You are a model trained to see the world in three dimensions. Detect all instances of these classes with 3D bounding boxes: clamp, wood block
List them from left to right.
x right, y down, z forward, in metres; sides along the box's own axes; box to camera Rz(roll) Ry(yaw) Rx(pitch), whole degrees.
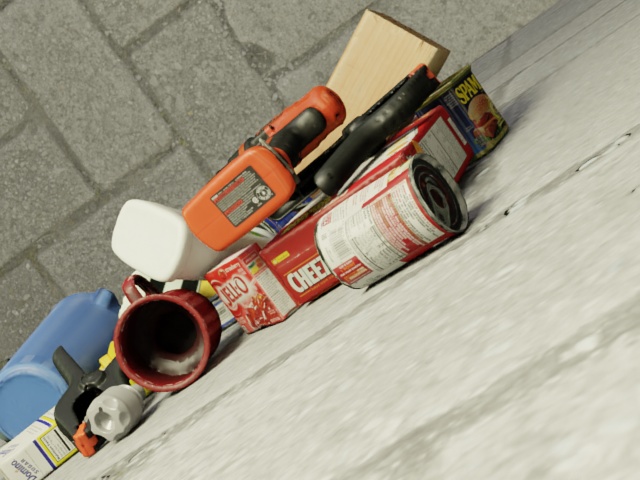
[{"bbox_3d":[-0.210,0.142,1.055,0.120,0.039,0.171,-25,33,4],"label":"clamp"},{"bbox_3d":[0.041,-0.096,1.008,0.210,0.036,0.165,-43,9,-13],"label":"clamp"},{"bbox_3d":[0.049,-0.139,1.174,0.206,0.091,0.090,-61,-10,16],"label":"wood block"}]

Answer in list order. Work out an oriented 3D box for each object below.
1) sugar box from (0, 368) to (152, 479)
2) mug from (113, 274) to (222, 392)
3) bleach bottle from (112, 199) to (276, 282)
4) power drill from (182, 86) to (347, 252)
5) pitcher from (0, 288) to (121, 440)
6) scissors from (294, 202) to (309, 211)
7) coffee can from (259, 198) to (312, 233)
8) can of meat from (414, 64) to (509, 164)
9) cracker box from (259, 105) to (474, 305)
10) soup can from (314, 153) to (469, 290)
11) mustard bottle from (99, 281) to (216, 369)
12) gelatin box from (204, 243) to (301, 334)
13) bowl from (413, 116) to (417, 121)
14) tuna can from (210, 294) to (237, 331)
[{"bbox_3d":[-0.258,0.191,1.117,0.176,0.048,0.093,-41,10,-20],"label":"sugar box"},{"bbox_3d":[-0.149,0.082,1.028,0.093,0.117,0.081,-39,0,10],"label":"mug"},{"bbox_3d":[-0.095,0.012,1.127,0.250,0.103,0.068,11,-79,-52],"label":"bleach bottle"},{"bbox_3d":[-0.064,-0.060,1.001,0.185,0.057,0.187,-40,11,24],"label":"power drill"},{"bbox_3d":[-0.326,0.173,1.348,0.145,0.149,0.242,-19,12,11],"label":"pitcher"},{"bbox_3d":[0.058,-0.064,1.253,0.201,0.016,0.096,-22,9,-20],"label":"scissors"},{"bbox_3d":[-0.063,-0.009,1.322,0.103,0.103,0.140,-33,7,30],"label":"coffee can"},{"bbox_3d":[0.151,-0.130,1.139,0.058,0.084,0.102,-32,6,33],"label":"can of meat"},{"bbox_3d":[0.053,-0.036,1.019,0.164,0.072,0.213,-35,7,24],"label":"cracker box"},{"bbox_3d":[0.054,-0.013,0.822,0.102,0.068,0.068,-33,6,31],"label":"soup can"},{"bbox_3d":[-0.195,0.115,1.294,0.191,0.058,0.096,-37,1,-14],"label":"mustard bottle"},{"bbox_3d":[-0.066,0.047,1.009,0.030,0.073,0.089,-39,7,-30],"label":"gelatin box"},{"bbox_3d":[0.115,-0.116,1.382,0.162,0.055,0.162,-36,5,4],"label":"bowl"},{"bbox_3d":[-0.100,0.072,1.225,0.086,0.034,0.086,-35,5,4],"label":"tuna can"}]
